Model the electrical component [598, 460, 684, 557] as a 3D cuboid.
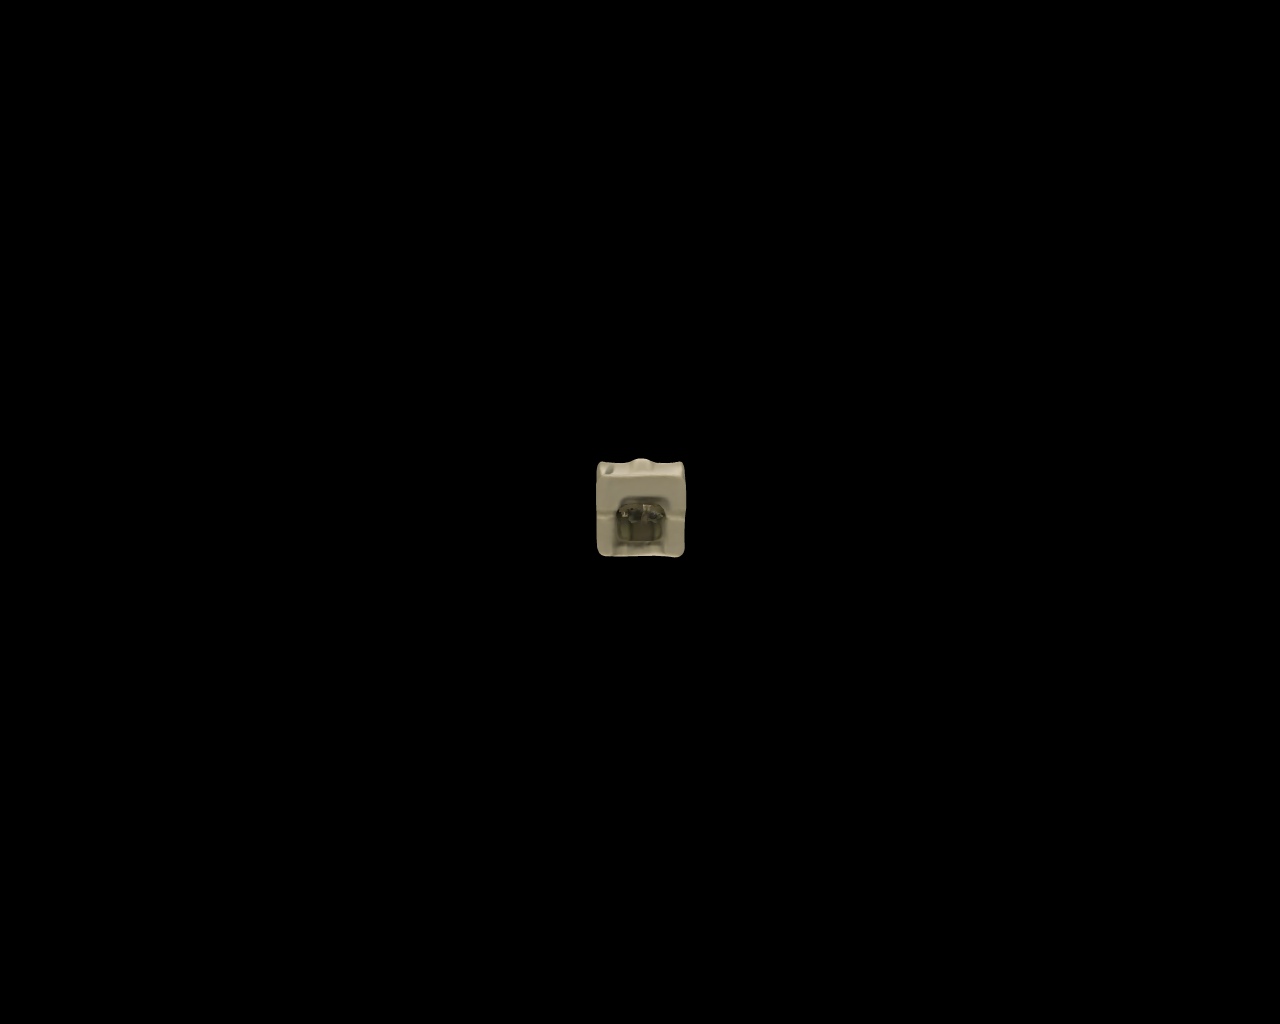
[{"bbox_3d":[0.001,-0.003,0.650,0.050,0.055,0.089,0,0,0],"label":"electrical component"}]
